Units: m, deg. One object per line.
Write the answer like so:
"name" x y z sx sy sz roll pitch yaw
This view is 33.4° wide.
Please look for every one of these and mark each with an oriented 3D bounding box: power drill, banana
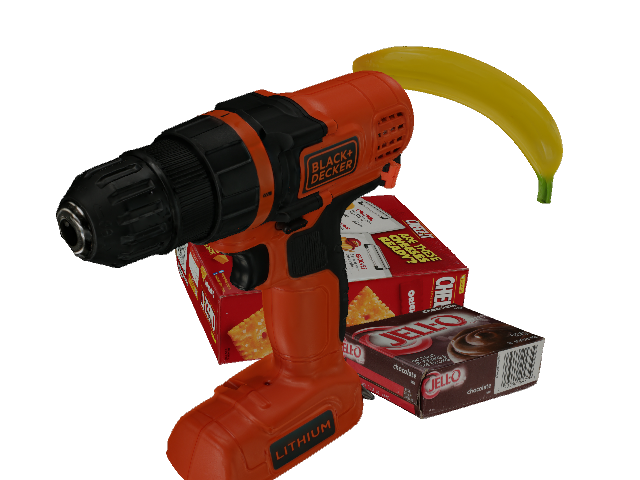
"power drill" -0.033 0.026 0.486 0.184 0.188 0.057 -24 41 -38
"banana" 0.123 -0.109 0.856 0.198 0.069 0.037 34 3 -2

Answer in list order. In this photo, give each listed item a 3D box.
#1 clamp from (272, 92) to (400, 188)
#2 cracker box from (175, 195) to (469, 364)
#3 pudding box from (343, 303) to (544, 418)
"clamp" 0.018 -0.111 1.087 0.120 0.039 0.172 -12 40 -19
"cracker box" -0.005 0.029 0.924 0.213 0.072 0.164 -5 27 -19
"pudding box" 0.080 0.078 0.720 0.113 0.039 0.090 -7 18 -37
